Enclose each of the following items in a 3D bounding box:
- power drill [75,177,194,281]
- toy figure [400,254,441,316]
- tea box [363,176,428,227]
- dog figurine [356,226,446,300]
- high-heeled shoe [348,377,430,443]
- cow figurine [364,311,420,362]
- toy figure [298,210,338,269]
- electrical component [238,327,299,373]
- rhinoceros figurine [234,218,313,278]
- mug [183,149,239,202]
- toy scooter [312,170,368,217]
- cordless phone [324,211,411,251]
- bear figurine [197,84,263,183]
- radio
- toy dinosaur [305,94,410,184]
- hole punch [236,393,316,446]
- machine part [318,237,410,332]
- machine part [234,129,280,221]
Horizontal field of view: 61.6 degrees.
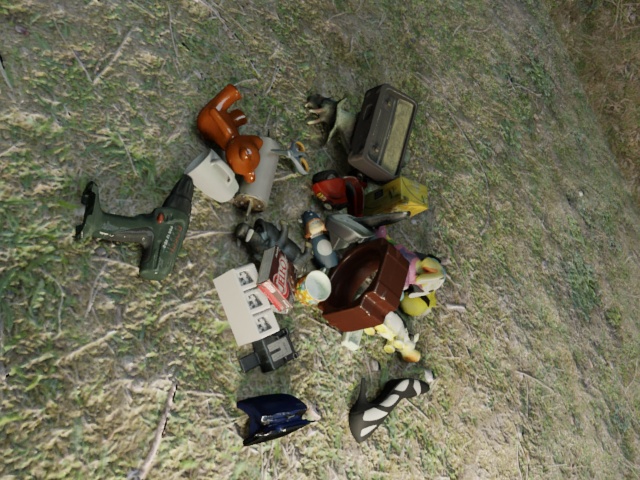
[{"bbox_3d":[-0.355,-0.045,1.044,0.207,0.086,0.232,21,63,-38],"label":"power drill"},{"bbox_3d":[0.270,0.121,1.449,0.089,0.082,0.180,23,66,-7],"label":"toy figure"},{"bbox_3d":[0.190,-0.096,1.413,0.098,0.170,0.068,16,64,-34],"label":"tea box"},{"bbox_3d":[0.202,0.038,1.383,0.192,0.108,0.219,-15,63,-8],"label":"dog figurine"},{"bbox_3d":[0.173,0.399,1.266,0.248,0.086,0.145,12,70,-30],"label":"high-heeled shoe"},{"bbox_3d":[0.194,0.232,1.357,0.167,0.068,0.098,44,46,-17],"label":"cow figurine"},{"bbox_3d":[-0.002,-0.004,1.303,0.064,0.058,0.154,-15,82,-43],"label":"toy figure"},{"bbox_3d":[-0.111,0.238,1.132,0.119,0.048,0.075,-14,81,-42],"label":"electrical component"},{"bbox_3d":[-0.106,0.015,1.213,0.190,0.073,0.112,35,65,-23],"label":"rhinoceros figurine"},{"bbox_3d":[-0.222,-0.137,1.162,0.107,0.110,0.081,47,49,-29],"label":"mug"},{"bbox_3d":[0.061,-0.113,1.387,0.184,0.075,0.135,-8,84,-41],"label":"toy scooter"},{"bbox_3d":[0.118,-0.038,1.281,0.146,0.184,0.088,-8,85,-66],"label":"cordless phone"},{"bbox_3d":[-0.179,-0.230,1.181,0.132,0.120,0.196,-40,63,-18],"label":"bear figurine"},{"bbox_3d":[0.162,-0.277,1.385,0.131,0.073,0.229,24,75,-31],"label":"radio"},{"bbox_3d":[0.124,-0.250,1.467,0.192,0.131,0.404,-44,105,-27],"label":"toy dinosaur"},{"bbox_3d":[-0.094,0.345,1.063,0.142,0.116,0.092,4,62,-37],"label":"hole punch"},{"bbox_3d":[0.102,0.106,1.244,0.087,0.201,0.201,39,53,-22],"label":"machine part"},{"bbox_3d":[-0.143,-0.151,1.242,0.079,0.079,0.243,26,57,-28],"label":"machine part"}]
